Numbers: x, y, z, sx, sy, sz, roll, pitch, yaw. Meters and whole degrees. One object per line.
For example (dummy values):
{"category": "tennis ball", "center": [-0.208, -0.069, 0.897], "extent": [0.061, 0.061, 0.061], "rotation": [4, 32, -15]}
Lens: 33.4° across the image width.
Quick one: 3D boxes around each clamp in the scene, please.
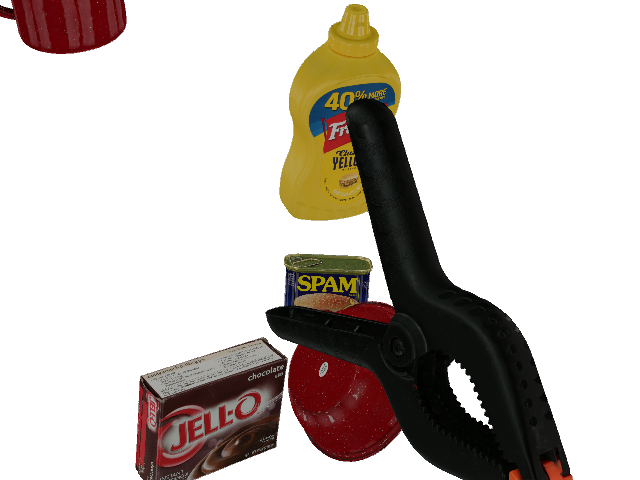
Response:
{"category": "clamp", "center": [0.051, 0.039, 0.536], "extent": [0.036, 0.165, 0.210], "rotation": [-13, 42, -36]}

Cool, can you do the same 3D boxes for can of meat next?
{"category": "can of meat", "center": [0.007, 0.064, 1.238], "extent": [0.102, 0.084, 0.057], "rotation": [2, 15, -3]}

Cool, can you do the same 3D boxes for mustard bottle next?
{"category": "mustard bottle", "center": [0.020, -0.109, 0.905], "extent": [0.096, 0.192, 0.058], "rotation": [-9, 40, -20]}

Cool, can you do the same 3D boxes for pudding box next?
{"category": "pudding box", "center": [-0.083, 0.131, 0.807], "extent": [0.113, 0.090, 0.039], "rotation": [-17, 39, -36]}

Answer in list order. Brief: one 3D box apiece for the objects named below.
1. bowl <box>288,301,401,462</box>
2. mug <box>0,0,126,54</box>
{"category": "bowl", "center": [0.020, 0.130, 1.035], "extent": [0.162, 0.162, 0.055], "rotation": [0, -18, 46]}
{"category": "mug", "center": [-0.201, -0.190, 0.788], "extent": [0.117, 0.081, 0.093], "rotation": [-2, 36, 1]}
